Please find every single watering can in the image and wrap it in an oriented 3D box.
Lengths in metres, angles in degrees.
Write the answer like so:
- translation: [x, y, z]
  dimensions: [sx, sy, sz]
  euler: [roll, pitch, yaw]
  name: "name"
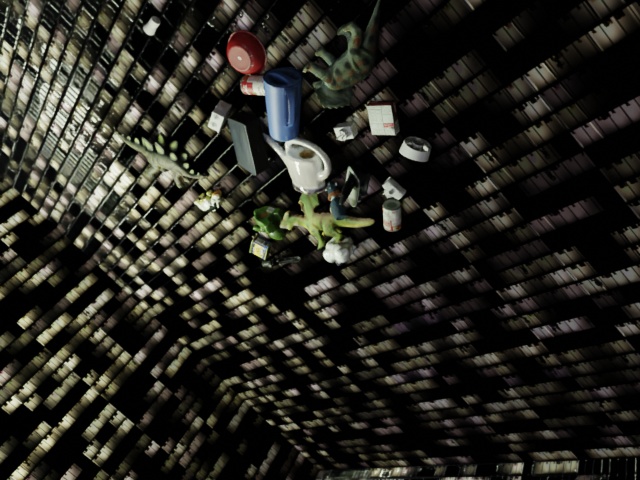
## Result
- translation: [-0.088, -0.294, 1.945]
  dimensions: [0.350, 0.106, 0.219]
  euler: [23, 139, 35]
  name: "watering can"

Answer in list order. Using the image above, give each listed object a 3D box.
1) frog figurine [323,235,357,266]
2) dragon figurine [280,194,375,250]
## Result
- translation: [0.073, 0.039, 2.080]
  dimensions: [0.137, 0.159, 0.124]
  euler: [-27, 79, 12]
  name: "frog figurine"
- translation: [0.006, -0.104, 2.057]
  dimensions: [0.406, 0.124, 0.241]
  euler: [-23, 104, 35]
  name: "dragon figurine"
